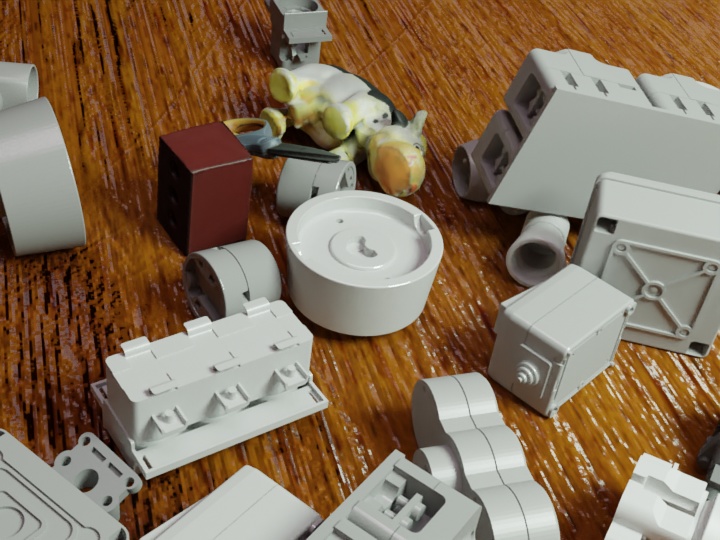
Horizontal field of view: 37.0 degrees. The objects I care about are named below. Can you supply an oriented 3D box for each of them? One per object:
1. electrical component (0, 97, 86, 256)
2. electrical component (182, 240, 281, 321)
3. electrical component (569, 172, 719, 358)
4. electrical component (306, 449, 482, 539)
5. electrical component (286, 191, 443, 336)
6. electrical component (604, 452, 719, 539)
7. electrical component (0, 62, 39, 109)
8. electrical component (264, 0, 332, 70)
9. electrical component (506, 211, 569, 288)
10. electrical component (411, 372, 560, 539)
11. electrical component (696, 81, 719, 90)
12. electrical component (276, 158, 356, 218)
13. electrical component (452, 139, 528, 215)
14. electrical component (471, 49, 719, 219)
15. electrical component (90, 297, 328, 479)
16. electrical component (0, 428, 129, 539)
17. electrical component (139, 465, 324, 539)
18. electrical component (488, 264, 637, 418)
[{"bbox_3d":[-0.236,-0.061,0.749,0.060,0.108,0.108,-16,45,-19],"label":"electrical component"},{"bbox_3d":[-0.086,0.009,0.729,0.047,0.055,0.055,-19,46,-35],"label":"electrical component"},{"bbox_3d":[0.206,-0.003,0.753,0.109,0.108,0.056,13,42,5],"label":"electrical component"},{"bbox_3d":[-0.006,0.172,0.513,0.062,0.089,0.150,29,43,24],"label":"electrical component"},{"bbox_3d":[0.000,0.000,0.750,0.108,0.060,0.108,5,39,-4],"label":"electrical component"},{"bbox_3d":[0.174,0.145,0.606,0.057,0.058,0.078,21,40,20],"label":"electrical component"},{"bbox_3d":[-0.310,-0.140,0.878,0.077,0.044,0.079,4,39,-5],"label":"electrical component"},{"bbox_3d":[-0.060,-0.224,1.012,0.042,0.063,0.081,-7,42,-20],"label":"electrical component"},{"bbox_3d":[0.138,-0.021,0.817,0.044,0.044,0.065,16,35,9],"label":"electrical component"},{"bbox_3d":[0.053,0.119,0.619,0.074,0.052,0.138,-6,40,-16],"label":"electrical component"},{"bbox_3d":[0.266,-0.112,0.909,0.099,0.099,0.064,19,46,13],"label":"electrical component"},{"bbox_3d":[-0.034,-0.061,0.825,0.047,0.055,0.055,14,39,13],"label":"electrical component"},{"bbox_3d":[0.124,-0.071,0.874,0.077,0.043,0.079,-4,41,-15],"label":"electrical component"},{"bbox_3d":[0.191,-0.096,0.816,0.186,0.105,0.060,7,43,-25],"label":"electrical component"},{"bbox_3d":[-0.090,0.067,0.649,0.121,0.063,0.078,-18,46,-29],"label":"electrical component"},{"bbox_3d":[-0.177,0.144,0.542,0.113,0.057,0.078,30,44,25],"label":"electrical component"},{"bbox_3d":[-0.065,0.148,0.554,0.061,0.061,0.096,30,44,25],"label":"electrical component"},{"bbox_3d":[0.127,0.046,0.715,0.061,0.061,0.096,35,46,29],"label":"electrical component"}]
